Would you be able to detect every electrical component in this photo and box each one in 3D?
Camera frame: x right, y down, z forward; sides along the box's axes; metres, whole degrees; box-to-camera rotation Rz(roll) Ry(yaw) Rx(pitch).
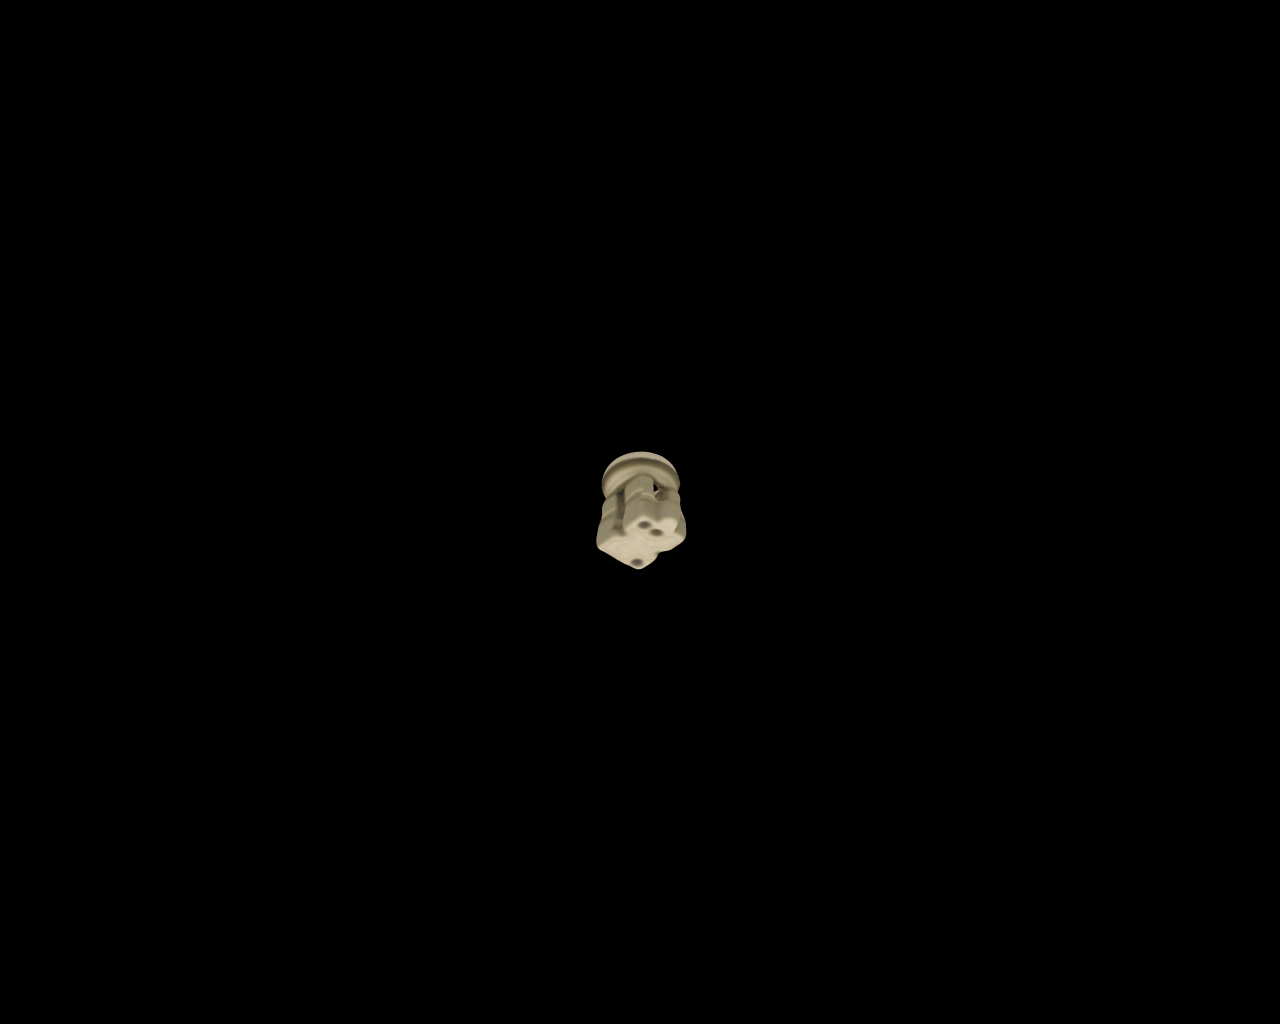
[{"bbox_3d":[0.001,-0.003,0.650,0.048,0.055,0.066,30,-49,-31],"label":"electrical component"}]
